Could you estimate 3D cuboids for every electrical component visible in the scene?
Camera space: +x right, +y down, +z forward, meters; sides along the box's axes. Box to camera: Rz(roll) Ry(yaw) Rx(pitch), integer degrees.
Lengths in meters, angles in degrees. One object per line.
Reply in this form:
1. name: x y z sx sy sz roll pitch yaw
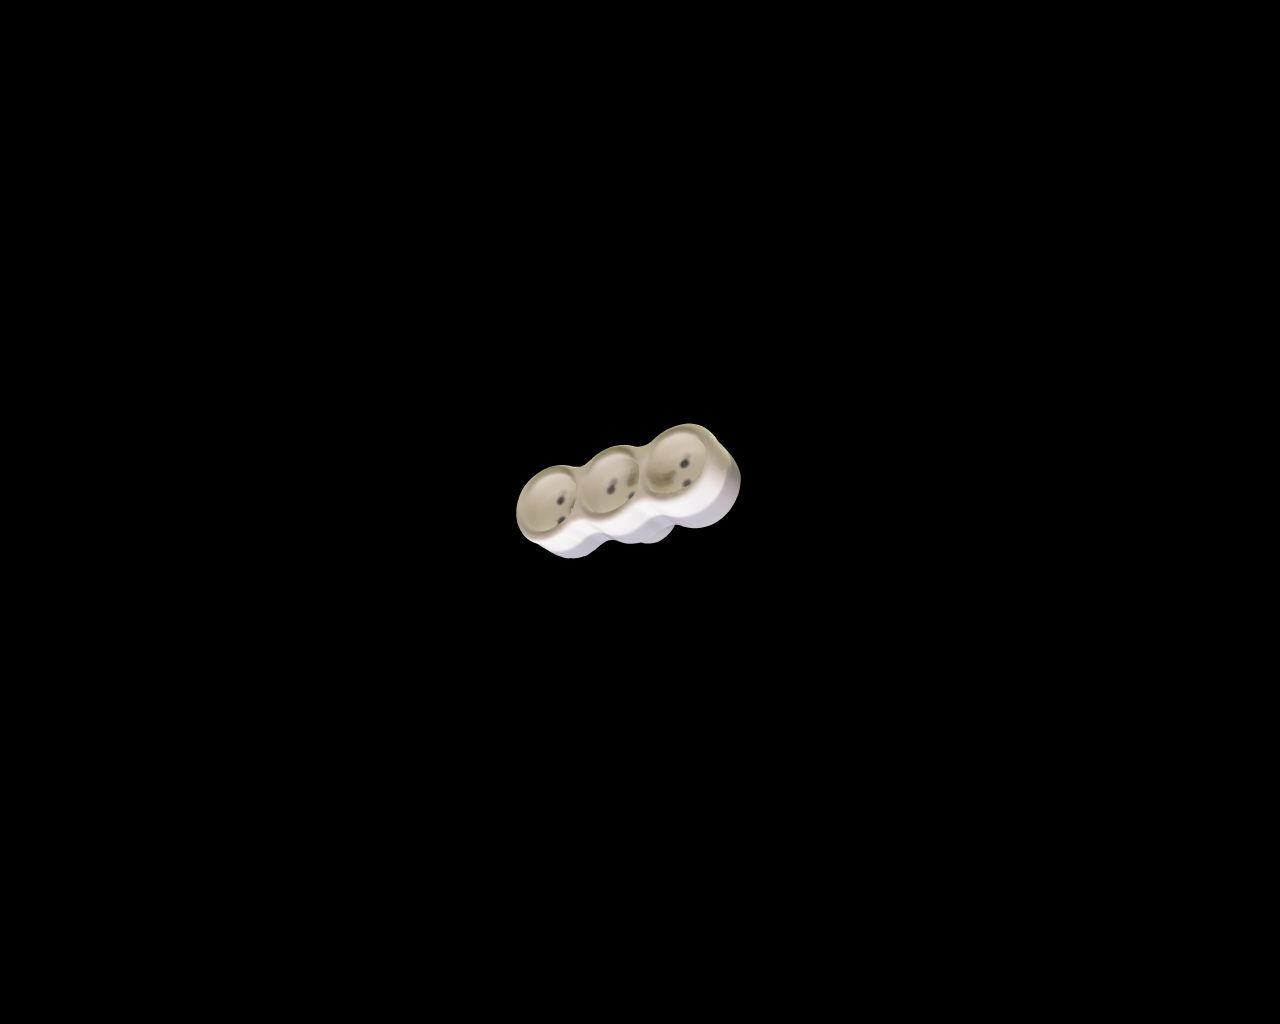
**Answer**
1. electrical component: 0.001 -0.003 0.650 0.138 0.052 0.073 -15 -32 27
